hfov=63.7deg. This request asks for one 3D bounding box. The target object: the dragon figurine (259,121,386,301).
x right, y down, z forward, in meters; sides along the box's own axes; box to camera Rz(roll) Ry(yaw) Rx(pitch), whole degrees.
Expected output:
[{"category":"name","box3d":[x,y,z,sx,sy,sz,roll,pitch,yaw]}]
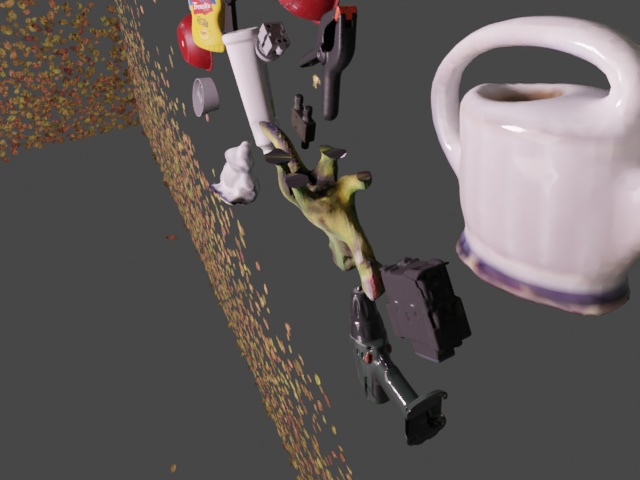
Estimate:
[{"category":"dragon figurine","box3d":[0.003,-0.044,0.881,0.123,0.237,0.418,-23,37,-12]}]

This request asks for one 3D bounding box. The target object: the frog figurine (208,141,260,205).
[{"category":"frog figurine","box3d":[-0.197,-0.173,1.300,0.122,0.158,0.139,21,15,-27]}]

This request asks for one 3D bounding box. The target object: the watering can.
[{"category":"watering can","box3d":[0.195,-0.041,0.370,0.105,0.220,0.352,-20,30,-20]}]
